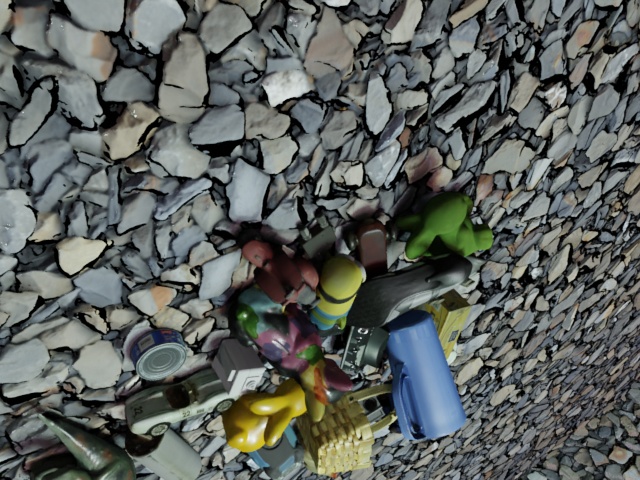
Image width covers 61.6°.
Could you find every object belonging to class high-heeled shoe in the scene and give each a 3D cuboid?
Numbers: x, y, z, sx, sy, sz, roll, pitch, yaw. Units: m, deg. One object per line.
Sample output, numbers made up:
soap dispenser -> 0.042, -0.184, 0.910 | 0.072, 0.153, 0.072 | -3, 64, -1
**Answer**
high-heeled shoe -> 0.159, 0.092, 0.995 | 0.249, 0.086, 0.145 | -29, 170, 38

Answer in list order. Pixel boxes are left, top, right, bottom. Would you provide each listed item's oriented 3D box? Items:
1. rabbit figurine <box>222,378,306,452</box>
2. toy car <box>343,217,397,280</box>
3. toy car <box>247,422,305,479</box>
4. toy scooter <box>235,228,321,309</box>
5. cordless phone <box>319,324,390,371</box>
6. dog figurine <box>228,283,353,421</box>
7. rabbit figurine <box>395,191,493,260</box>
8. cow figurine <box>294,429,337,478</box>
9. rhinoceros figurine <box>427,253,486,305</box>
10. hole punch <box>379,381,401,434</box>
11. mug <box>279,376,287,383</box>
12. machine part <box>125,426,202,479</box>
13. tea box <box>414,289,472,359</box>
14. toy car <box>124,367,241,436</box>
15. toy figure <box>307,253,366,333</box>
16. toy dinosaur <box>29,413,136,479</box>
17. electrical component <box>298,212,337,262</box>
rabbit figurine -> -0.091, 0.304, 0.986 | 0.173, 0.122, 0.162 | -27, 172, 3
toy car -> 0.096, 0.038, 0.986 | 0.089, 0.053, 0.201 | -16, 136, -4
toy car -> -0.106, 0.405, 1.115 | 0.109, 0.161, 0.103 | -36, -177, -14
toy scooter -> -0.050, 0.061, 0.840 | 0.075, 0.135, 0.183 | -46, 139, 4
cordless phone -> 0.036, 0.202, 1.082 | 0.184, 0.089, 0.146 | -3, 128, -20
dog figurine -> -0.043, 0.188, 0.894 | 0.108, 0.219, 0.191 | -46, 139, 1
rabbit figurine -> 0.217, -0.036, 0.968 | 0.159, 0.121, 0.170 | -20, 155, 10
cow figurine -> -0.011, 0.503, 1.277 | 0.127, 0.085, 0.194 | 8, 150, 8
rhinoceros figurine -> 0.263, 0.051, 1.085 | 0.190, 0.112, 0.073 | -43, 157, 21
hole punch -> 0.210, 0.417, 1.357 | 0.142, 0.116, 0.092 | 11, 110, -42
mug -> -0.022, 0.278, 1.086 | 0.110, 0.080, 0.107 | -15, 172, 23
machine part -> -0.288, 0.395, 1.000 | 0.079, 0.079, 0.242 | -32, 138, -9
tea box -> 0.259, 0.184, 1.198 | 0.068, 0.098, 0.169 | -11, 132, -28
toy car -> -0.235, 0.277, 0.937 | 0.202, 0.074, 0.056 | -14, 132, -26
toy figure -> 0.025, 0.102, 0.950 | 0.082, 0.089, 0.180 | 20, 131, -5
toy dinosaur -> -0.389, 0.432, 0.938 | 0.192, 0.131, 0.404 | -14, 129, -43
electrical component -> -0.002, -0.003, 0.904 | 0.063, 0.021, 0.093 | -35, 138, -7
